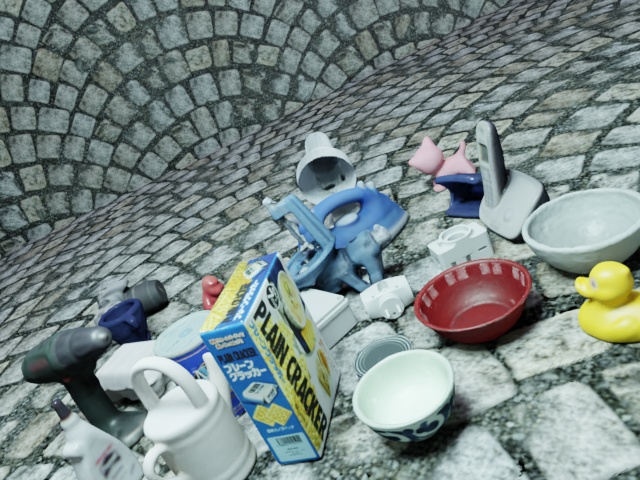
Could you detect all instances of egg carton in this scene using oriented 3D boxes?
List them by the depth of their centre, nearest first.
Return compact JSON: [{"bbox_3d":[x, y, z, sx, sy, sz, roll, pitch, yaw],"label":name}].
[{"bbox_3d":[-0.321,0.232,1.011,0.150,0.069,0.107,-12,26,29],"label":"egg carton"}]

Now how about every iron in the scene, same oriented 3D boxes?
[{"bbox_3d":[0.057,-0.040,1.123,0.259,0.142,0.118,-35,24,-22],"label":"iron"}]

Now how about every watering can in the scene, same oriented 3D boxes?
[{"bbox_3d":[-0.165,0.217,0.717,0.100,0.194,0.173,-20,23,12],"label":"watering can"}]

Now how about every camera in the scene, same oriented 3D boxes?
[{"bbox_3d":[-0.420,0.140,1.277,0.137,0.101,0.143,-24,22,3],"label":"camera"}]

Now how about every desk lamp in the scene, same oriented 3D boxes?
[{"bbox_3d":[0.027,-0.121,1.240,0.118,0.214,0.203,-22,23,8],"label":"desk lamp"}]

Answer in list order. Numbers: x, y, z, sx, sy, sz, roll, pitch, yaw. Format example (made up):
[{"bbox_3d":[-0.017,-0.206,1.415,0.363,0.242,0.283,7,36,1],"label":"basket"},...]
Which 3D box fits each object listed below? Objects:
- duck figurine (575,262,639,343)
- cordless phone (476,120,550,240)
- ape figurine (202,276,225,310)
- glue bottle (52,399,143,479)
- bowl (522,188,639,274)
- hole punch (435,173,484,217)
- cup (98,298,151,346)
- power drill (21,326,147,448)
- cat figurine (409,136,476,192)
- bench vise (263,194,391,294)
[{"bbox_3d":[0.347,0.065,0.662,0.104,0.086,0.078,-3,31,43],"label":"duck figurine"},{"bbox_3d":[0.305,-0.101,0.944,0.094,0.185,0.147,-27,22,-4],"label":"cordless phone"},{"bbox_3d":[-0.202,0.112,1.123,0.075,0.092,0.078,-5,30,40],"label":"ape figurine"},{"bbox_3d":[-0.302,0.277,0.755,0.037,0.173,0.078,-15,25,24],"label":"glue bottle"},{"bbox_3d":[0.374,-0.003,0.798,0.167,0.075,0.167,-21,23,10],"label":"bowl"},{"bbox_3d":[0.287,-0.103,1.089,0.101,0.091,0.108,-38,26,-29],"label":"hole punch"},{"bbox_3d":[-0.376,0.180,1.149,0.092,0.095,0.117,-39,26,-30],"label":"cup"},{"bbox_3d":[-0.351,0.222,0.879,0.228,0.209,0.076,-10,27,32],"label":"power drill"},{"bbox_3d":[0.260,-0.171,1.233,0.127,0.118,0.067,-18,23,16],"label":"cat figurine"},{"bbox_3d":[0.006,0.000,0.985,0.207,0.220,0.121,-27,22,-4],"label":"bench vise"}]
